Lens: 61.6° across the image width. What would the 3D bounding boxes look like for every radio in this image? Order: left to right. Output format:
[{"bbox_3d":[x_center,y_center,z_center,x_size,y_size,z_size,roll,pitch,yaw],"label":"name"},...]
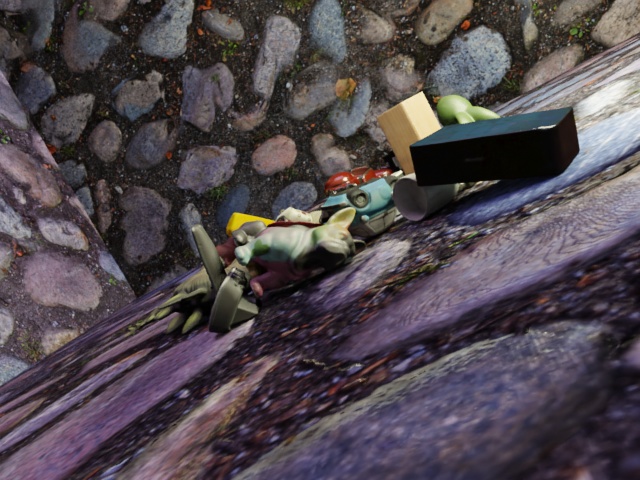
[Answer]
[{"bbox_3d":[0.269,-0.143,0.831,0.230,0.073,0.131,1,24,41],"label":"radio"}]

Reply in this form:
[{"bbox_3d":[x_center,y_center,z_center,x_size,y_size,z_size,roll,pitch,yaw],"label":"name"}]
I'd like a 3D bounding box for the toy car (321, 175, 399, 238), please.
[{"bbox_3d":[0.090,-0.058,1.024,0.162,0.102,0.109,-23,10,-26],"label":"toy car"}]

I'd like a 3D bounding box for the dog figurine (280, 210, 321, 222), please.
[{"bbox_3d":[0.005,-0.038,1.352,0.191,0.121,0.172,-16,13,1],"label":"dog figurine"}]

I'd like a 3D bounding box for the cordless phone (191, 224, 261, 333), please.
[{"bbox_3d":[-0.180,0.058,0.932,0.089,0.184,0.146,-24,6,0],"label":"cordless phone"}]

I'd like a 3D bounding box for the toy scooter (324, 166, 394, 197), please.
[{"bbox_3d":[0.090,-0.131,1.305,0.184,0.075,0.135,-14,17,16],"label":"toy scooter"}]

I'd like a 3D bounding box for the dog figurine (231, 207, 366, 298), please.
[{"bbox_3d":[-0.035,0.008,0.948,0.219,0.108,0.192,-20,24,-5],"label":"dog figurine"}]

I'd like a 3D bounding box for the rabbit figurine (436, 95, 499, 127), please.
[{"bbox_3d":[0.286,-0.208,1.070,0.121,0.170,0.159,-30,6,-3],"label":"rabbit figurine"}]

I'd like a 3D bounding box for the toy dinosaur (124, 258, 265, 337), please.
[{"bbox_3d":[-0.256,0.117,1.163,0.471,0.105,0.198,-28,8,37],"label":"toy dinosaur"}]

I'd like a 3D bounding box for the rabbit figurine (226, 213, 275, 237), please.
[{"bbox_3d":[-0.166,0.029,1.323,0.162,0.173,0.122,16,-8,-18],"label":"rabbit figurine"}]

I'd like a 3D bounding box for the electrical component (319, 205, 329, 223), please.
[{"bbox_3d":[0.064,-0.053,1.196,0.119,0.074,0.048,-7,63,46],"label":"electrical component"}]

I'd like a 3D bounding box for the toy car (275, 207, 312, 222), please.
[{"bbox_3d":[-0.093,0.008,1.205,0.201,0.073,0.056,-48,40,30],"label":"toy car"}]

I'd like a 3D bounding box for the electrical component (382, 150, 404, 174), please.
[{"bbox_3d":[0.231,-0.194,1.428,0.058,0.114,0.134,-29,6,-11],"label":"electrical component"}]

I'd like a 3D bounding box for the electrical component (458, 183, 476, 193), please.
[{"bbox_3d":[0.265,-0.105,1.020,0.063,0.021,0.094,-23,10,44],"label":"electrical component"}]

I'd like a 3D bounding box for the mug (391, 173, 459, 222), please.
[{"bbox_3d":[0.188,-0.086,0.959,0.107,0.080,0.110,-22,10,-31],"label":"mug"}]

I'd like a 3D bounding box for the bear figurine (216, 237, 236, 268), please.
[{"bbox_3d":[-0.213,0.022,1.437,0.120,0.132,0.195,14,0,28],"label":"bear figurine"}]
